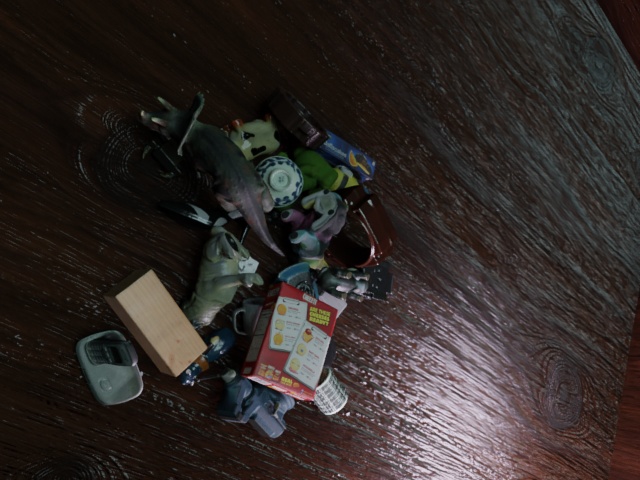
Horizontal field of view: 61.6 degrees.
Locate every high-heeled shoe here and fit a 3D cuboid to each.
[{"bbox_3d":[-0.234,-0.085,1.214,0.248,0.086,0.145,27,67,-38],"label":"high-heeled shoe"}]

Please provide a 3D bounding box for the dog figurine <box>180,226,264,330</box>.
[{"bbox_3d":[-0.244,0.084,1.157,0.172,0.191,0.121,63,11,19],"label":"dog figurine"}]

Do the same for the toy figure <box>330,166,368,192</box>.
[{"bbox_3d":[0.080,-0.124,1.461,0.180,0.082,0.089,49,56,-28],"label":"toy figure"}]

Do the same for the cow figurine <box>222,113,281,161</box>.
[{"bbox_3d":[-0.177,-0.220,1.269,0.195,0.085,0.127,-24,95,-38],"label":"cow figurine"}]

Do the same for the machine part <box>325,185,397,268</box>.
[{"bbox_3d":[0.080,-0.029,1.374,0.087,0.201,0.201,-39,110,-36],"label":"machine part"}]

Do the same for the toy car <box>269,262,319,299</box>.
[{"bbox_3d":[-0.061,0.133,1.311,0.109,0.103,0.161,-23,104,-28],"label":"toy car"}]

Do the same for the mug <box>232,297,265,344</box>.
[{"bbox_3d":[-0.151,0.195,1.253,0.109,0.081,0.107,-6,98,-38],"label":"mug"}]

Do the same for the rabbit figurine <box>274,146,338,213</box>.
[{"bbox_3d":[-0.062,-0.148,1.328,0.170,0.121,0.159,-45,107,-26],"label":"rabbit figurine"}]

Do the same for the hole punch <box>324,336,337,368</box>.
[{"bbox_3d":[-0.018,0.262,1.357,0.142,0.092,0.116,69,19,-6],"label":"hole punch"}]

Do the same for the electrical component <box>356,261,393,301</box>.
[{"bbox_3d":[0.146,0.110,1.506,0.134,0.058,0.115,15,79,-36],"label":"electrical component"}]

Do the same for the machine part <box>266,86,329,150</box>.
[{"bbox_3d":[-0.055,-0.297,1.322,0.056,0.179,0.179,-43,120,14],"label":"machine part"}]

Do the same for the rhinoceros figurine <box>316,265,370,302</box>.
[{"bbox_3d":[0.060,0.105,1.321,0.190,0.112,0.073,10,90,-59],"label":"rhinoceros figurine"}]

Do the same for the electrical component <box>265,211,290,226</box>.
[{"bbox_3d":[-0.098,-0.051,1.324,0.094,0.063,0.021,16,70,-53],"label":"electrical component"}]

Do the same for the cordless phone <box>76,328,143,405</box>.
[{"bbox_3d":[-0.372,0.239,1.008,0.089,0.184,0.146,-26,101,-41],"label":"cordless phone"}]

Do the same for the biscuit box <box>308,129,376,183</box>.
[{"bbox_3d":[0.062,-0.228,1.468,0.202,0.059,0.063,26,71,-34],"label":"biscuit box"}]

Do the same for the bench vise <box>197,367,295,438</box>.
[{"bbox_3d":[-0.132,0.323,1.230,0.223,0.129,0.240,48,48,-19],"label":"bench vise"}]

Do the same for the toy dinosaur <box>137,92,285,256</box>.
[{"bbox_3d":[-0.192,-0.142,1.095,0.131,0.192,0.405,-42,85,-3],"label":"toy dinosaur"}]

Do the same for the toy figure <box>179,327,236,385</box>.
[{"bbox_3d":[-0.252,0.255,1.179,0.154,0.058,0.064,-40,123,-34],"label":"toy figure"}]

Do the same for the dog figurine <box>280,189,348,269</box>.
[{"bbox_3d":[-0.003,-0.004,1.317,0.191,0.109,0.219,-30,145,-1],"label":"dog figurine"}]

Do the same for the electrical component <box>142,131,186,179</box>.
[{"bbox_3d":[-0.336,-0.182,1.165,0.102,0.045,0.078,48,31,-27],"label":"electrical component"}]
